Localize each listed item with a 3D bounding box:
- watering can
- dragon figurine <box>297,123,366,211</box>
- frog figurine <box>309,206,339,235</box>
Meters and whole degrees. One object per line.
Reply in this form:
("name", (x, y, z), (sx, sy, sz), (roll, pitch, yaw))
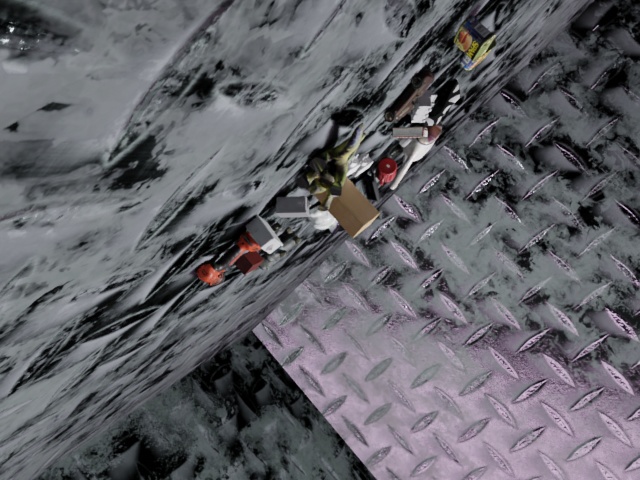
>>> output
("watering can", (0.391, -0.373, 2.102), (0.354, 0.104, 0.220), (-61, -179, -27))
("dragon figurine", (0.058, -0.233, 1.454), (0.402, 0.122, 0.248), (-47, -172, 46))
("frog figurine", (0.006, -0.098, 1.954), (0.159, 0.125, 0.135), (15, 142, -37))
